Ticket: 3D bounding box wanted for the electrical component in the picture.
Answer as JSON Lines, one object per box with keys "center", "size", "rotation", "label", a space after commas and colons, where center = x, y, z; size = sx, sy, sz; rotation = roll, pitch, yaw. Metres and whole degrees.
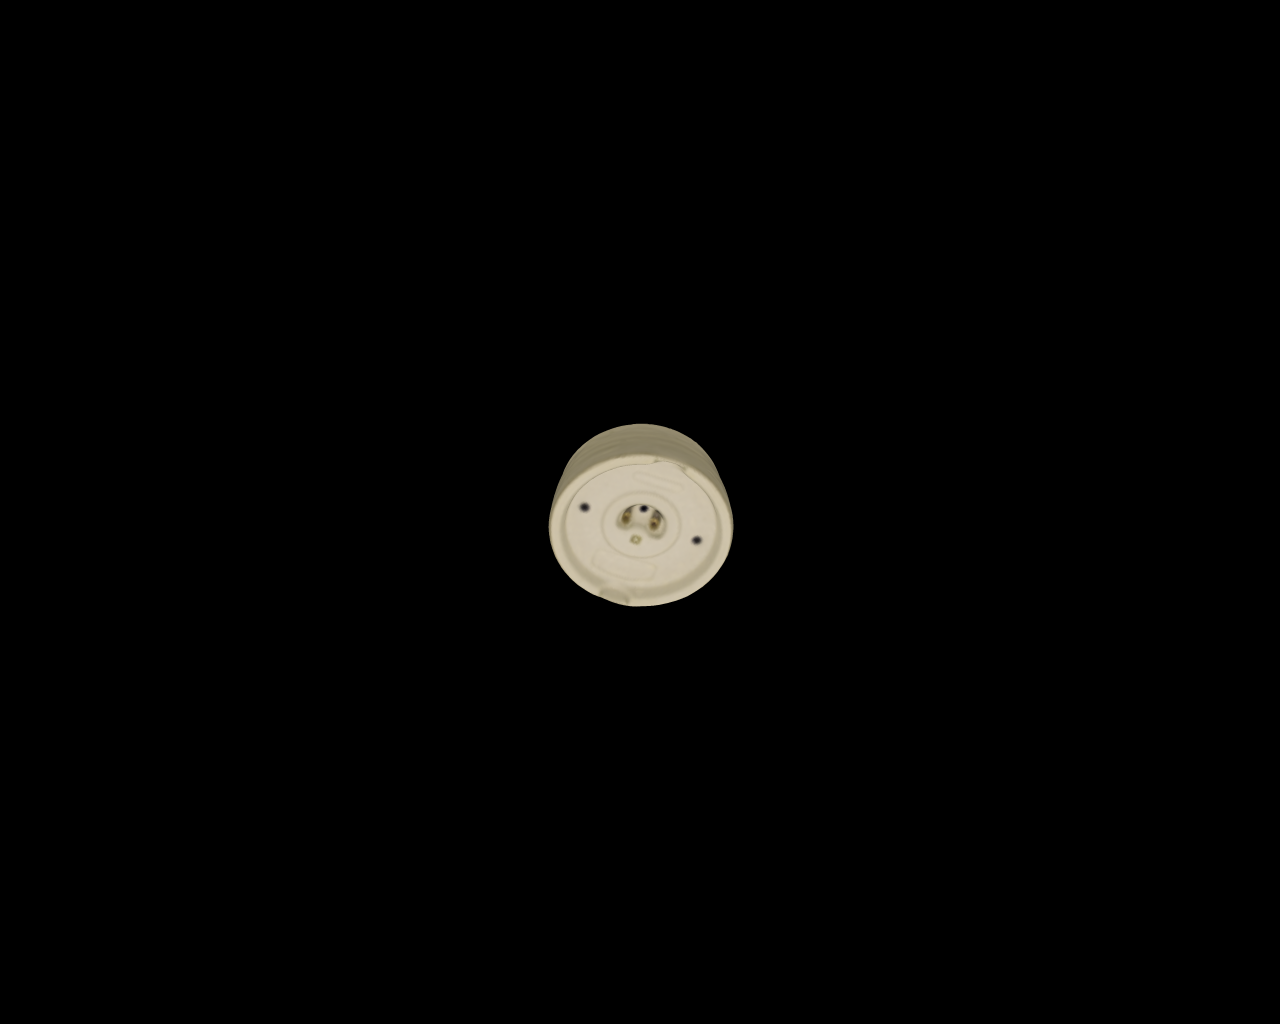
{"center": [0.001, -0.003, 0.650], "size": [0.108, 0.108, 0.060], "rotation": [0, 32, 0], "label": "electrical component"}
